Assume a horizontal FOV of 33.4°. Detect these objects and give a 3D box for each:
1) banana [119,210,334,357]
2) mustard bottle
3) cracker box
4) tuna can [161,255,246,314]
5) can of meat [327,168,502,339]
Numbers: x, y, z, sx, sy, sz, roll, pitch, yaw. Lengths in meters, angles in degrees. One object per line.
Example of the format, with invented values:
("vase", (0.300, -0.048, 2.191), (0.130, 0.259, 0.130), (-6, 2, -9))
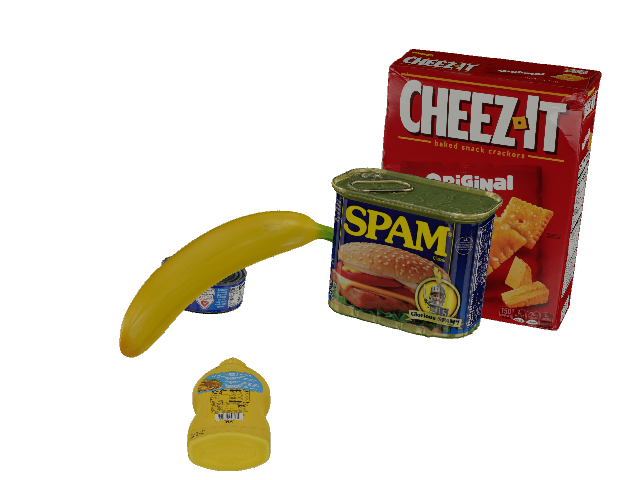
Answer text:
("banana", (-0.081, 0.026, 0.807), (0.198, 0.069, 0.037), (-28, 33, 9))
("mustard bottle", (-0.109, 0.201, 1.304), (0.096, 0.058, 0.191), (-2, 26, -2))
("cracker box", (0.136, -0.042, 0.899), (0.164, 0.214, 0.072), (10, 25, 19))
("tuna can", (-0.118, 0.043, 1.069), (0.086, 0.034, 0.086), (8, 17, -3))
("can of meat", (0.055, 0.008, 0.662), (0.102, 0.084, 0.057), (14, 22, 24))
